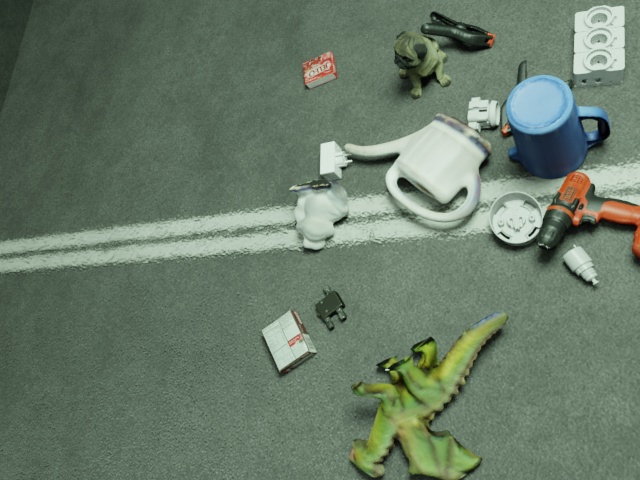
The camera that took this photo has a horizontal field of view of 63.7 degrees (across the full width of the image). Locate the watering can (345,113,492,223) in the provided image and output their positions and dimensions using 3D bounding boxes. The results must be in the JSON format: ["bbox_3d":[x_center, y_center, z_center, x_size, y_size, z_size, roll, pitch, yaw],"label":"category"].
[{"bbox_3d":[0.223,-0.187,1.138,0.224,0.103,0.353,-48,59,2],"label":"watering can"}]

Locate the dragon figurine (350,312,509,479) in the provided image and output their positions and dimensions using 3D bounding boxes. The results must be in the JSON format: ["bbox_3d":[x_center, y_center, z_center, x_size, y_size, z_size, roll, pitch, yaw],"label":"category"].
[{"bbox_3d":[0.216,0.325,0.977,0.407,0.122,0.245,-29,79,17],"label":"dragon figurine"}]

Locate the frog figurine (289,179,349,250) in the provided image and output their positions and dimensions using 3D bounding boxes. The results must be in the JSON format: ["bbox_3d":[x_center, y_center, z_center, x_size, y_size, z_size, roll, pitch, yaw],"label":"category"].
[{"bbox_3d":[0.004,-0.062,1.223,0.137,0.124,0.158,-7,105,16],"label":"frog figurine"}]
